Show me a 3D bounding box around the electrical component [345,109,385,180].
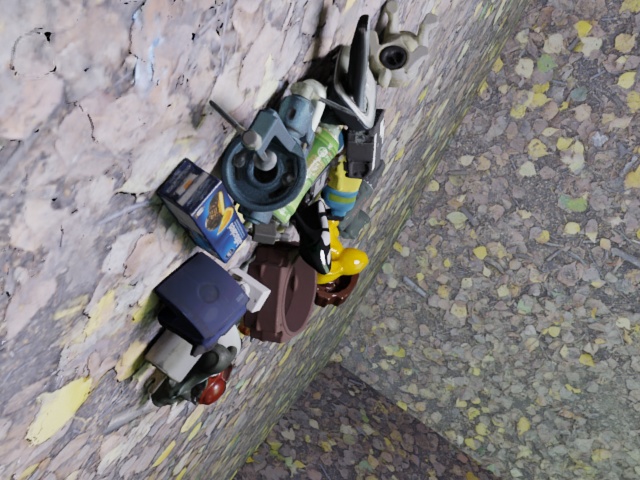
[{"bbox_3d":[0.090,-0.195,1.058,0.134,0.058,0.114,-62,159,-56],"label":"electrical component"}]

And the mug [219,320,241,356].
[{"bbox_3d":[-0.195,0.179,1.066,0.109,0.081,0.107,-47,155,-29],"label":"mug"}]

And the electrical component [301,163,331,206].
[{"bbox_3d":[-0.016,-0.131,1.054,0.075,0.048,0.119,-50,167,-30],"label":"electrical component"}]

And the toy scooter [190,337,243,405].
[{"bbox_3d":[-0.242,0.292,1.174,0.183,0.075,0.135,-63,166,12],"label":"toy scooter"}]

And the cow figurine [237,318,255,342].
[{"bbox_3d":[-0.145,0.183,1.260,0.127,0.086,0.194,-60,169,-19],"label":"cow figurine"}]

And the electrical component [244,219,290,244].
[{"bbox_3d":[-0.101,-0.023,0.965,0.063,0.094,0.021,-98,-158,-45],"label":"electrical component"}]

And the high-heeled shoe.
[{"bbox_3d":[-0.002,-0.003,1.131,0.086,0.145,0.248,-30,177,12],"label":"high-heeled shoe"}]

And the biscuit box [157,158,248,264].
[{"bbox_3d":[-0.156,-0.032,0.749,0.063,0.059,0.202,-54,167,-14],"label":"biscuit box"}]

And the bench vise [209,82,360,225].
[{"bbox_3d":[-0.061,-0.130,0.737,0.223,0.129,0.240,-56,174,0],"label":"bench vise"}]

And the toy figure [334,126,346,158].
[{"bbox_3d":[0.031,-0.194,1.064,0.064,0.057,0.154,-22,177,16],"label":"toy figure"}]

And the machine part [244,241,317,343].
[{"bbox_3d":[-0.077,0.107,1.144,0.201,0.087,0.201,-12,107,-68],"label":"machine part"}]

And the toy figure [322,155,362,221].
[{"bbox_3d":[0.054,-0.129,1.192,0.089,0.082,0.180,-5,122,-24],"label":"toy figure"}]

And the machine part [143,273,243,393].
[{"bbox_3d":[-0.218,0.154,0.927,0.243,0.079,0.079,-54,167,-17],"label":"machine part"}]

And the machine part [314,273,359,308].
[{"bbox_3d":[0.016,0.099,1.457,0.179,0.179,0.056,-47,166,-38],"label":"machine part"}]

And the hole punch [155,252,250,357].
[{"bbox_3d":[-0.185,0.094,0.841,0.142,0.116,0.092,-45,154,-43],"label":"hole punch"}]

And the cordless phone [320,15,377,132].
[{"bbox_3d":[0.056,-0.278,0.841,0.184,0.089,0.147,96,3,-50],"label":"cordless phone"}]

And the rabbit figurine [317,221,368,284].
[{"bbox_3d":[0.034,0.032,1.350,0.162,0.173,0.121,-55,171,-27],"label":"rabbit figurine"}]

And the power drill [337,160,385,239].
[{"bbox_3d":[0.109,-0.099,1.516,0.232,0.086,0.207,-51,170,-18],"label":"power drill"}]

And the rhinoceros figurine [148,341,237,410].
[{"bbox_3d":[-0.236,0.246,0.992,0.190,0.073,0.112,-35,-158,21],"label":"rhinoceros figurine"}]

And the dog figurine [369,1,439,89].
[{"bbox_3d":[0.142,-0.323,1.019,0.172,0.121,0.190,-54,168,-12],"label":"dog figurine"}]
